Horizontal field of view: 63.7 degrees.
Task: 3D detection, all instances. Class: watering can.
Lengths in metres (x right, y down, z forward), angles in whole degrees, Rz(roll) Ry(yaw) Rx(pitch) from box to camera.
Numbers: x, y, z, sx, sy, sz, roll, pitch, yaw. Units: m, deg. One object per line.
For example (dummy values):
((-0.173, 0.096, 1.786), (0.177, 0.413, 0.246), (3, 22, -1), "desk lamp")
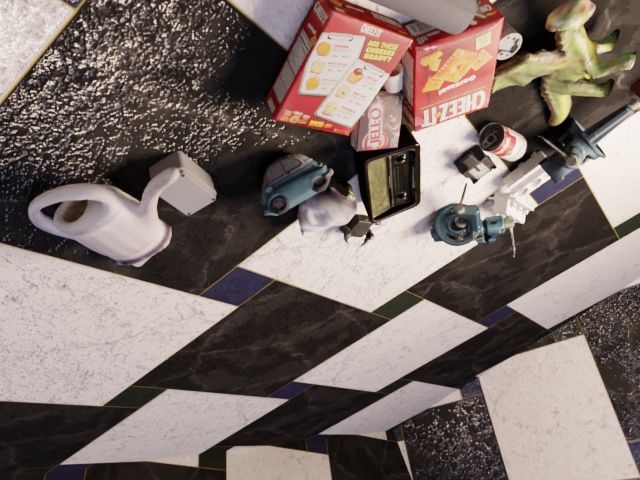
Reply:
((-0.353, -0.041, 0.934), (0.346, 0.106, 0.220), (-9, 152, 20), "watering can")

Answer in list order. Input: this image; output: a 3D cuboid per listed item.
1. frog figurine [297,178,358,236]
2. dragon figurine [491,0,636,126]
((0.003, -0.058, 1.144), (0.138, 0.124, 0.157), (-7, 136, -53), "frog figurine")
((0.462, -0.339, 1.049), (0.243, 0.124, 0.403), (1, 159, -2), "dragon figurine")
